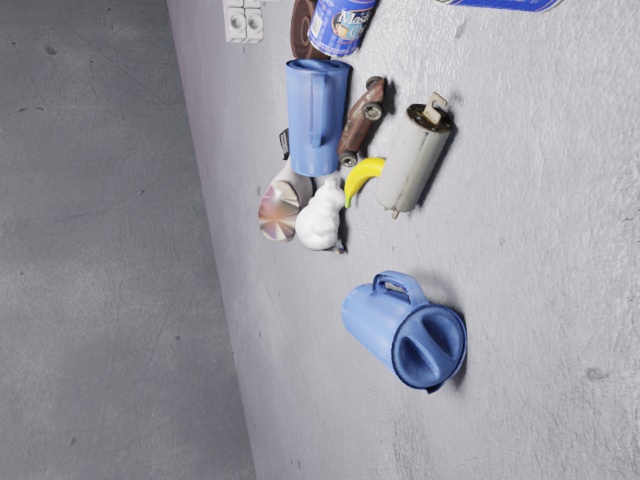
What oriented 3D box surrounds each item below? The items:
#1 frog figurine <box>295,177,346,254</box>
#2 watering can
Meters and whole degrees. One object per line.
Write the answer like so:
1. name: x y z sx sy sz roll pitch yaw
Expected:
1. frog figurine: 0.003 -0.058 1.148 0.141 0.123 0.155 -91 -2 -51
2. watering can: -0.072 -0.141 1.271 0.228 0.104 0.341 -62 -20 -64
